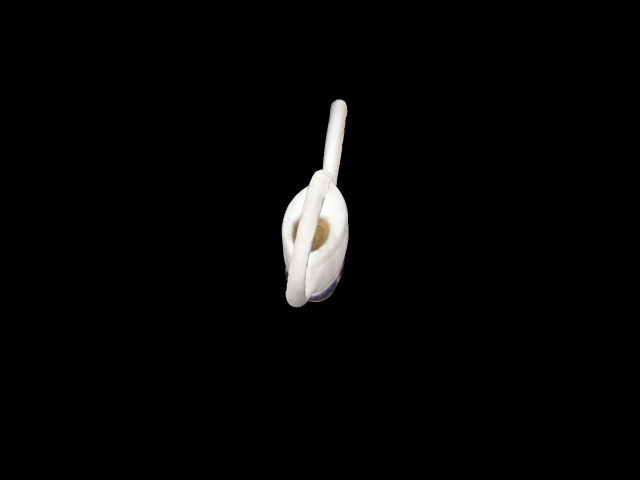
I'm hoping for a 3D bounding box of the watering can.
[{"bbox_3d":[0.003,-0.043,0.850,0.104,0.355,0.219,11,-28,6],"label":"watering can"}]
